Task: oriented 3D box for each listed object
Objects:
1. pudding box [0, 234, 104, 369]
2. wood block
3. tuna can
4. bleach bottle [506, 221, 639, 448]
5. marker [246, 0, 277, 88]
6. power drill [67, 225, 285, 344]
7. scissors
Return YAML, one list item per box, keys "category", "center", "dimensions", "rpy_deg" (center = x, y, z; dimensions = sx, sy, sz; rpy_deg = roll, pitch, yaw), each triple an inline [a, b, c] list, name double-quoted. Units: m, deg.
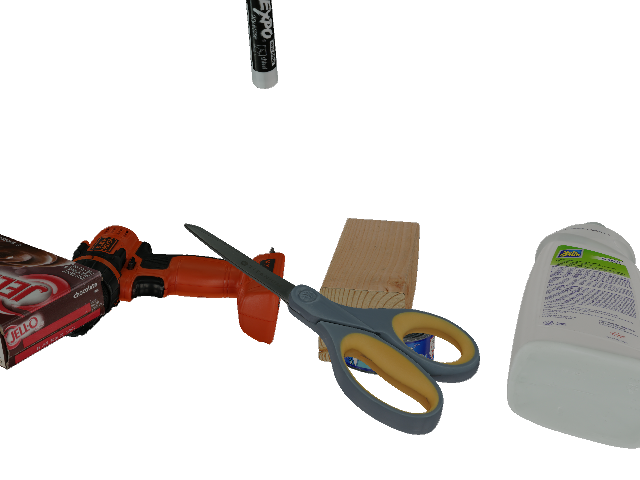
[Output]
- category: "pudding box"
  center: [-0.221, 0.039, 0.741]
  dimensions: [0.114, 0.039, 0.089]
  rpy_deg: [15, 30, 32]
- category: "wood block"
  center: [0.059, 0.054, 1.207]
  dimensions: [0.091, 0.090, 0.206]
  rpy_deg: [5, 23, 8]
- category: "tuna can"
  center: [0.057, 0.087, 0.929]
  dimensions: [0.086, 0.034, 0.086]
  rpy_deg: [2, 14, -1]
- category: "bleach bottle"
  center: [0.199, 0.048, 0.774]
  dimensions: [0.103, 0.068, 0.250]
  rpy_deg: [13, 27, 12]
- category: "marker"
  center: [-0.042, -0.157, 0.731]
  dimensions: [0.020, 0.020, 0.121]
  rpy_deg: [0, -44, 2]
- category: "power drill"
  center: [-0.128, 0.042, 0.920]
  dimensions: [0.187, 0.057, 0.184]
  rpy_deg: [9, 21, 0]
- category: "scissors"
  center: [0.011, 0.036, 0.620]
  dimensions: [0.096, 0.016, 0.202]
  rpy_deg: [-16, 44, -33]
